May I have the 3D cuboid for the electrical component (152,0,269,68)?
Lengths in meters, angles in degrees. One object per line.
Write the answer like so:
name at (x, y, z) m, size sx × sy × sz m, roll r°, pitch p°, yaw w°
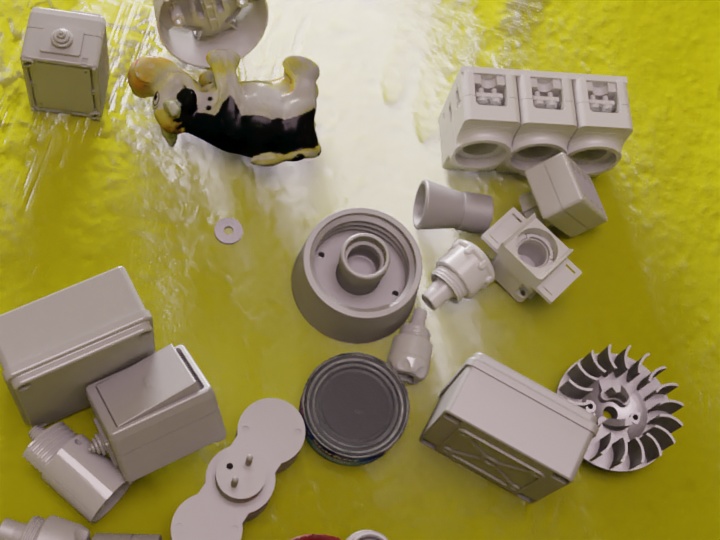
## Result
electrical component at (-0.134, -0.234, 0.948) m, size 0.099 × 0.099 × 0.064 m, roll -13°, pitch 64°, yaw -15°

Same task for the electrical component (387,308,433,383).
electrical component at (0.044, 0.060, 0.884) m, size 0.035 × 0.035 × 0.061 m, roll 16°, pitch 63°, yaw -3°

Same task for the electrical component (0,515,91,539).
electrical component at (-0.229, 0.196, 0.773) m, size 0.062 × 0.043 × 0.043 m, roll 19°, pitch 65°, yaw 1°

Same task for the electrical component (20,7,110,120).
electrical component at (-0.245, -0.179, 0.902) m, size 0.062 × 0.096 × 0.061 m, roll 7°, pitch 66°, yaw -8°

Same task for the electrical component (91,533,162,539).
electrical component at (-0.170, 0.215, 0.770) m, size 0.047 × 0.055 × 0.055 m, roll 6°, pitch 66°, yaw -3°

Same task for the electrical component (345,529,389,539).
electrical component at (0.006, 0.214, 0.796) m, size 0.043 × 0.062 × 0.043 m, roll 4°, pitch 67°, yaw -8°

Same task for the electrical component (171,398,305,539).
electrical component at (-0.089, 0.155, 0.798) m, size 0.052 × 0.073 × 0.138 m, roll 32°, pitch 65°, yaw 4°

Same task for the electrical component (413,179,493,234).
electrical component at (0.083, -0.052, 0.937) m, size 0.065 × 0.044 × 0.044 m, roll 8°, pitch 66°, yaw -12°

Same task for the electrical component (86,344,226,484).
electrical component at (-0.157, 0.105, 0.790) m, size 0.096 × 0.061 × 0.061 m, roll -24°, pitch 41°, yaw -18°

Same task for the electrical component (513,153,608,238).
electrical component at (0.164, -0.056, 0.939) m, size 0.076 × 0.083 × 0.047 m, roll -26°, pitch 69°, yaw 21°

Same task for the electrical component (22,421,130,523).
electrical component at (-0.214, 0.145, 0.798) m, size 0.081 × 0.043 × 0.043 m, roll 39°, pitch 66°, yaw 8°

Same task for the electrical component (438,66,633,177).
electrical component at (0.153, -0.126, 0.953) m, size 0.150 × 0.089 × 0.061 m, roll 2°, pitch 67°, yaw -9°

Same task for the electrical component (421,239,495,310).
electrical component at (0.080, 0.008, 0.909) m, size 0.062 × 0.048 × 0.048 m, roll -41°, pitch 79°, yaw -15°

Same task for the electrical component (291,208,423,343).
electrical component at (0.000, 0.000, 0.888) m, size 0.108 × 0.060 × 0.108 m, roll 4°, pitch 66°, yaw -8°

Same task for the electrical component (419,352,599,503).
electrical component at (0.112, 0.124, 0.829) m, size 0.109 × 0.108 × 0.056 m, roll 29°, pitch 68°, yaw 3°

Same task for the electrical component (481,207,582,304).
electrical component at (0.142, -0.007, 0.914) m, size 0.042 × 0.063 × 0.081 m, roll -40°, pitch 79°, yaw -24°

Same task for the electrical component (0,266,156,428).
electrical component at (-0.211, 0.059, 0.800) m, size 0.109 × 0.108 × 0.056 m, roll -24°, pitch 71°, yaw -19°
